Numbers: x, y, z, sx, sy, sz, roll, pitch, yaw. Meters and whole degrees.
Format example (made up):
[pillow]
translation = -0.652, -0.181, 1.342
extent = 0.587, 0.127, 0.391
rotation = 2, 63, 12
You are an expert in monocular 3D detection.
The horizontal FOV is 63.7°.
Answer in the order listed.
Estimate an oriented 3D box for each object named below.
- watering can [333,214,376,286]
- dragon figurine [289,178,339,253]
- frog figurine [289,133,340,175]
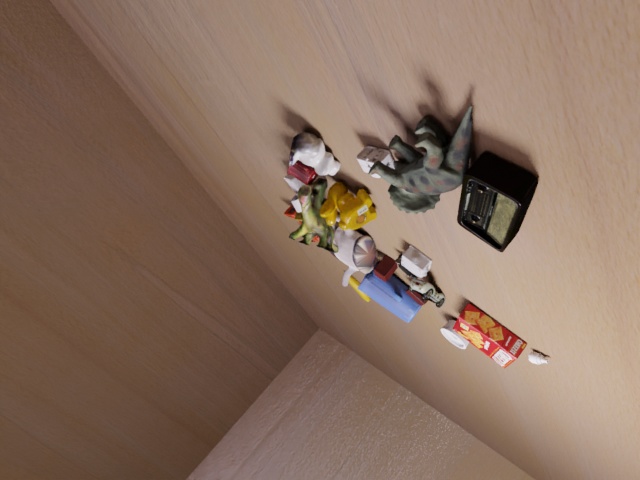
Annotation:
[watering can]
translation = 0.125, 0.065, 1.979
extent = 0.226, 0.105, 0.341
rotation = 27, 138, 51
[dragon figurine]
translation = 0.005, -0.088, 1.756
extent = 0.122, 0.244, 0.408
rotation = 8, 176, 20
[frog figurine]
translation = -0.012, -0.264, 1.584
extent = 0.159, 0.125, 0.135
rotation = 8, 154, -6
